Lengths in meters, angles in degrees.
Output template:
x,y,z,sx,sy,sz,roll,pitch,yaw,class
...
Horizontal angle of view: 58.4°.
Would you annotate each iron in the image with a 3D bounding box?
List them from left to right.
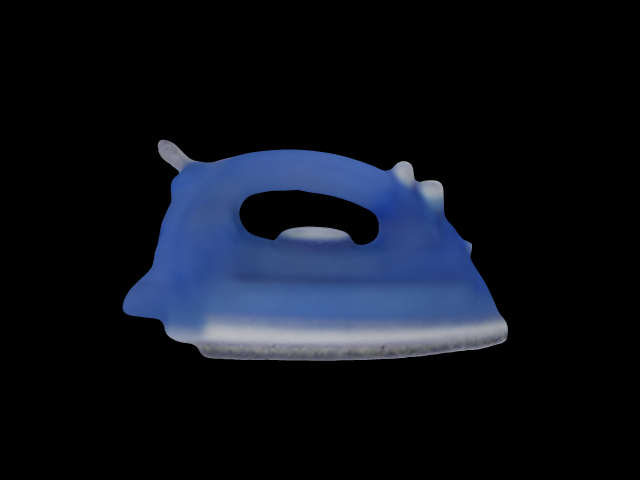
x,y,z,sx,sy,sz,roll,pitch,yaw,class
0.004,0.001,0.400,0.258,0.141,0.118,0,7,0,iron
